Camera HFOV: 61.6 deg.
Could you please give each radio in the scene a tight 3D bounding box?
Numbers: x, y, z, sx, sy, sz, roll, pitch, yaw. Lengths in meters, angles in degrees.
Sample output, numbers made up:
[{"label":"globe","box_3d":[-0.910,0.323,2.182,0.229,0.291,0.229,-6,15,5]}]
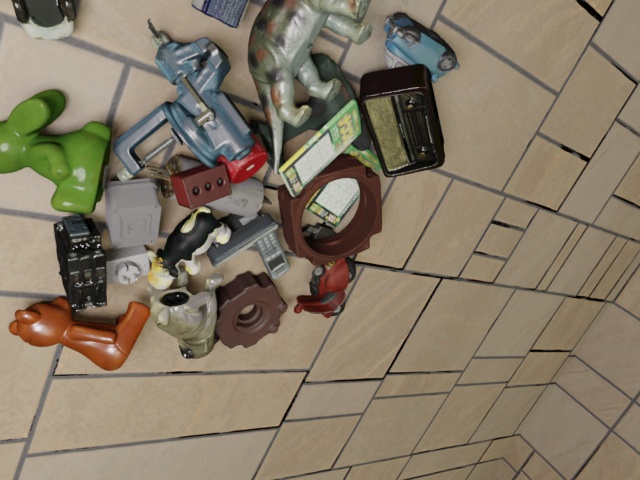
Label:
[{"label":"radio","box_3d":[0.166,-0.227,1.051,0.131,0.073,0.229,-7,145,17]}]

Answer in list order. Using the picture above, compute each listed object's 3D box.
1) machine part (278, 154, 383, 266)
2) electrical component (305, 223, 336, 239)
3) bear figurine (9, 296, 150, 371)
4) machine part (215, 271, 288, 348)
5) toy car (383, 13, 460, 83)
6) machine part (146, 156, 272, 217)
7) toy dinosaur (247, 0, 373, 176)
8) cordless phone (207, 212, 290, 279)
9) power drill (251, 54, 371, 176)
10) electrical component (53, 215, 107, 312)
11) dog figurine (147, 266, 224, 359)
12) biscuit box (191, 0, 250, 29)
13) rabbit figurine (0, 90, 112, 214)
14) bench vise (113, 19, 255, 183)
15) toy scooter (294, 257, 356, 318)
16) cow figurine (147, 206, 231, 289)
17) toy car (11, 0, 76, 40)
[{"label":"machine part","box_3d":[0.025,-0.060,1.091,0.201,0.087,0.200,-16,122,-17]},{"label":"electrical component","box_3d":[-0.002,-0.004,1.179,0.094,0.021,0.063,17,110,-41]},{"label":"bear figurine","box_3d":[-0.420,0.146,0.938,0.196,0.132,0.120,30,139,-16]},{"label":"machine part","box_3d":[-0.157,0.153,1.155,0.179,0.056,0.179,-18,128,-24]},{"label":"toy car","box_3d":[0.177,-0.346,1.014,0.161,0.109,0.103,15,128,-32]},{"label":"machine part","box_3d":[-0.186,-0.091,0.944,0.243,0.079,0.079,13,111,-40]},{"label":"toy dinosaur","box_3d":[-0.043,-0.315,0.839,0.404,0.192,0.131,-55,166,18]},{"label":"cordless phone","box_3d":[-0.138,0.032,1.067,0.146,0.089,0.184,-34,138,-12]},{"label":"power drill","box_3d":[-0.011,-0.206,0.991,0.207,0.086,0.231,-33,135,-6]},{"label":"electrical component","box_3d":[-0.384,0.029,0.861,0.058,0.115,0.134,-12,126,-34]},{"label":"dog figurine","box_3d":[-0.252,0.169,1.008,0.172,0.121,0.190,-36,136,-56]},{"label":"biscuit box","box_3d":[-0.116,-0.418,0.777,0.062,0.059,0.202,13,112,-39]},{"label":"rabbit figurine","box_3d":[-0.389,-0.123,0.748,0.170,0.121,0.159,11,112,-17]},{"label":"bench vise","box_3d":[-0.223,-0.183,0.804,0.240,0.129,0.223,-36,106,7]},{"label":"toy scooter","box_3d":[0.006,0.115,1.236,0.135,0.075,0.183,-10,130,-29]},{"label":"cow figurine","box_3d":[-0.240,0.016,0.932,0.167,0.068,0.098,-46,164,-7]},{"label":"toy car","box_3d":[-0.354,-0.350,0.658,0.073,0.056,0.201,-13,126,-20]}]
